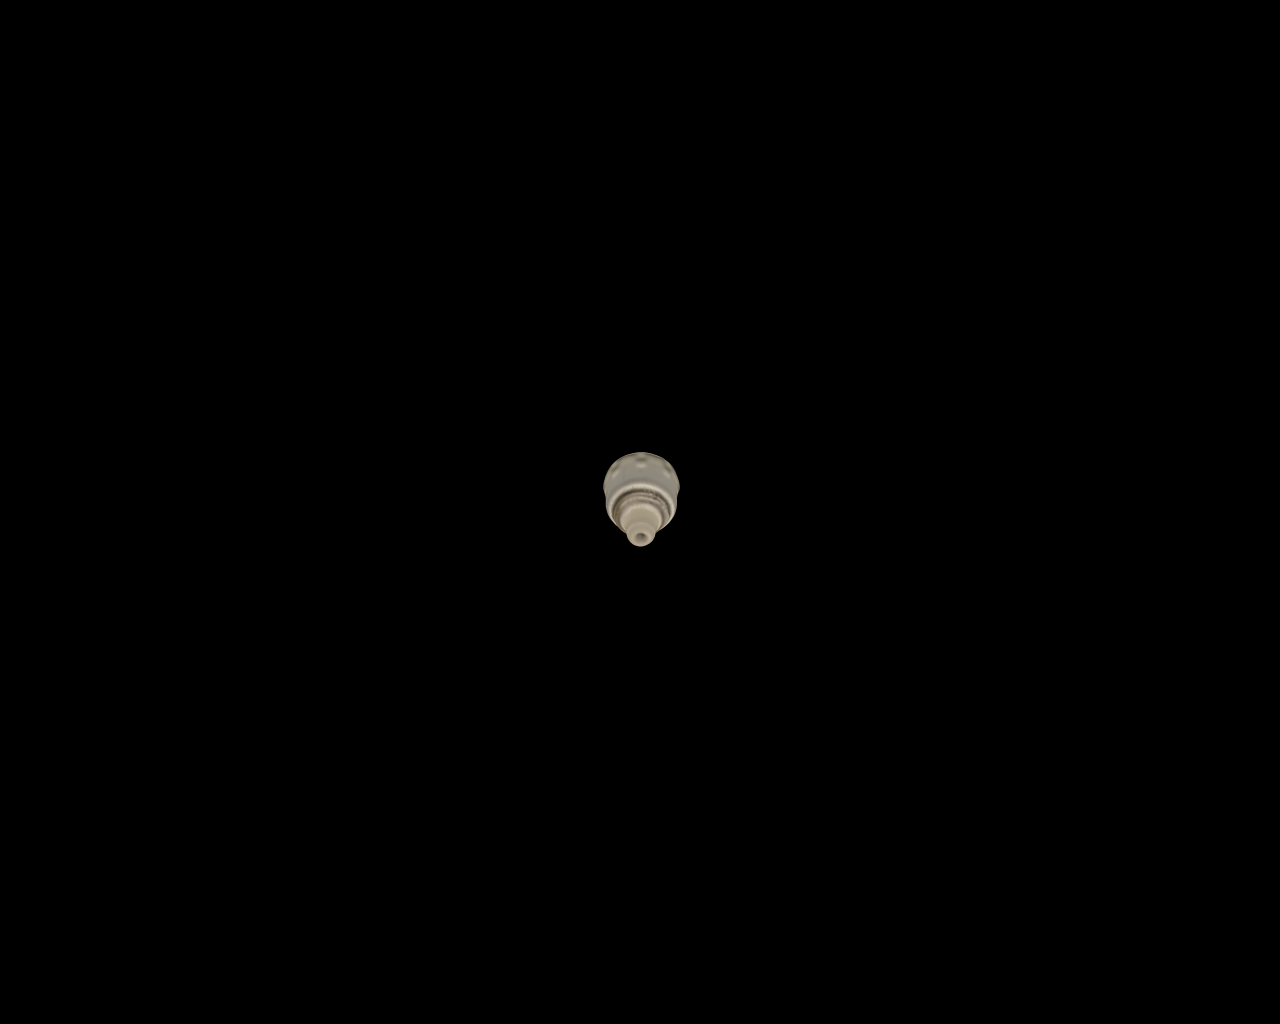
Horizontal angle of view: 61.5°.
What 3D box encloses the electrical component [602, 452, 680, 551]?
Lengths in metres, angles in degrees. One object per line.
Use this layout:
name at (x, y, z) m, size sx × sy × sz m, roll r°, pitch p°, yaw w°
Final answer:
electrical component at (0.001, -0.003, 0.650) m, size 0.048 × 0.048 × 0.062 m, roll 0°, pitch 38°, yaw 0°
